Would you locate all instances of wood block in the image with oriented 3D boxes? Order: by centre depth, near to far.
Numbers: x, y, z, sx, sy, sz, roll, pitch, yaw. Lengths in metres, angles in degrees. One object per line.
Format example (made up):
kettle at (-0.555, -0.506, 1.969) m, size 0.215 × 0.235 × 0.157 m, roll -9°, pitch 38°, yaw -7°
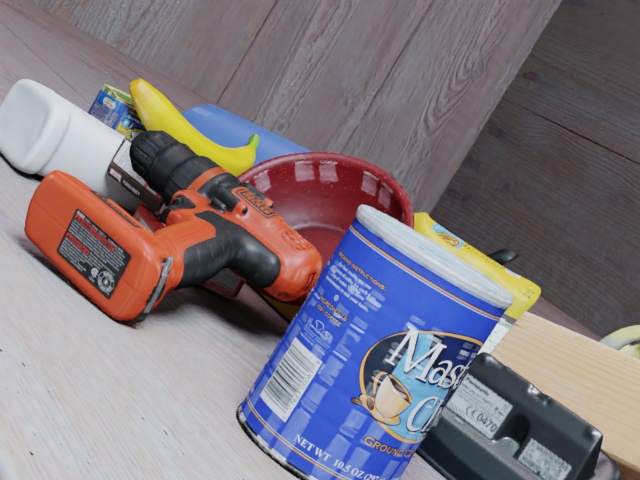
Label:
wood block at (0.231, 0.149, 0.849) m, size 0.206 × 0.090 × 0.090 m, roll 24°, pitch -30°, yaw 40°

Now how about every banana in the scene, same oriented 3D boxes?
banana at (-0.120, -0.096, 1.052) m, size 0.197 × 0.037 × 0.069 m, roll 23°, pitch 48°, yaw -57°

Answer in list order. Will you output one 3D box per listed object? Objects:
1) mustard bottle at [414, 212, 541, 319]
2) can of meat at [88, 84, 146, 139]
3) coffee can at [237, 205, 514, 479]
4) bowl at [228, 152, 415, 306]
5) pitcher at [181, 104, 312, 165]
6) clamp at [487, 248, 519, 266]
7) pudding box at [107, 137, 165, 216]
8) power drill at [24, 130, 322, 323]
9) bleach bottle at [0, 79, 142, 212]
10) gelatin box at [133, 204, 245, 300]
mustard bottle at (0.138, 0.023, 1.127) m, size 0.192 × 0.058 × 0.096 m, roll 34°, pitch 10°, yaw 10°
can of meat at (-0.191, -0.096, 1.050) m, size 0.058 × 0.084 × 0.101 m, roll 36°, pitch 8°, yaw 35°
coffee can at (0.031, 0.065, 0.615) m, size 0.103 × 0.140 × 0.103 m, roll 31°, pitch 7°, yaw -4°
bowl at (-0.006, 0.001, 0.855) m, size 0.162 × 0.161 × 0.055 m, roll 35°, pitch -33°, yaw 31°
pitcher at (-0.059, -0.059, 1.198) m, size 0.243 × 0.145 × 0.149 m, roll 32°, pitch -25°, yaw 33°
clamp at (0.163, 0.077, 1.342) m, size 0.210 × 0.164 × 0.036 m, roll 10°, pitch 22°, yaw 44°
pudding box at (-0.113, -0.036, 0.904) m, size 0.113 × 0.039 × 0.090 m, roll 24°, pitch 7°, yaw -47°
power drill at (-0.108, -0.016, 0.733) m, size 0.185 × 0.057 × 0.187 m, roll 37°, pitch 25°, yaw 22°
bleach bottle at (-0.169, -0.057, 0.969) m, size 0.250 × 0.068 × 0.103 m, roll 28°, pitch 7°, yaw -43°
gelatin box at (-0.110, 0.010, 0.877) m, size 0.089 × 0.030 × 0.073 m, roll 28°, pitch 5°, yaw -27°
